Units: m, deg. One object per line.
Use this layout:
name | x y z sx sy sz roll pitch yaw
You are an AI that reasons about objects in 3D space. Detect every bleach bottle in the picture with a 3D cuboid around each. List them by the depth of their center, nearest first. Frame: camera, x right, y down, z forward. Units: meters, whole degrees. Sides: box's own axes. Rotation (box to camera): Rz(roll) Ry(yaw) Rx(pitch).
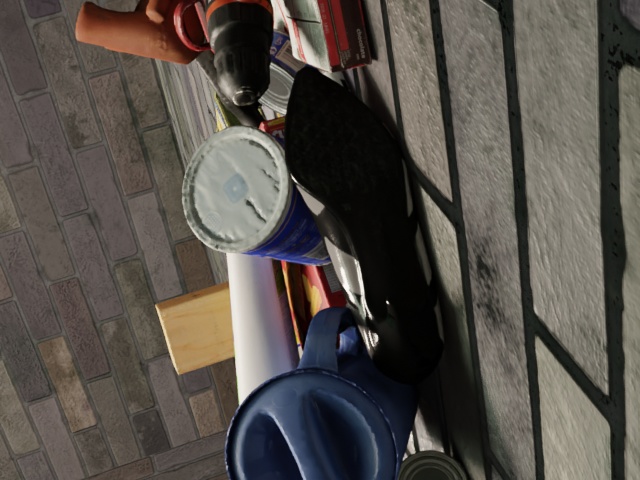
bleach bottle | -0.058 0.057 1.033 0.102 0.068 0.251 -77 -20 -81

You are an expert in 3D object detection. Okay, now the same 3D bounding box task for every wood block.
wood block | -0.104 0.099 1.410 0.091 0.206 0.090 -170 64 -78

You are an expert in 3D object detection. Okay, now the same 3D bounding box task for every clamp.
clamp | -0.093 -0.162 1.248 0.165 0.036 0.209 61 -174 36

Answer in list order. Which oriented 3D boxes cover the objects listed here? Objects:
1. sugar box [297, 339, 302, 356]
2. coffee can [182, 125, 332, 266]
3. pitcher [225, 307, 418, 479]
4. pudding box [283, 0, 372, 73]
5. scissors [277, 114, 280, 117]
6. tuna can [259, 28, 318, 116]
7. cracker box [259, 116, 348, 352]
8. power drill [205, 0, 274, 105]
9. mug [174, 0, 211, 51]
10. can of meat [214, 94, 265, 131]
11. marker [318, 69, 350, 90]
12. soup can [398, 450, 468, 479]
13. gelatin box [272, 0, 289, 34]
sugar box | -0.031 0.096 1.329 0.176 0.048 0.093 63 -174 -7
coffee can | -0.035 -0.034 0.905 0.140 0.103 0.103 12 -126 -60
pitcher | 0.018 0.146 0.904 0.145 0.149 0.242 48 -169 6
pudding box | 0.001 -0.181 0.821 0.114 0.039 0.090 -139 35 -68
scissors | -0.020 -0.100 1.156 0.096 0.016 0.202 111 140 -75
tuna can | -0.034 -0.147 0.952 0.086 0.033 0.086 29 160 11
cracker box | -0.007 0.001 1.058 0.164 0.072 0.214 117 135 -68
power drill | -0.048 -0.217 0.778 0.188 0.057 0.184 117 151 -55
mug | -0.088 -0.225 1.035 0.093 0.117 0.081 28 144 46
can of meat | -0.105 -0.150 1.429 0.084 0.057 0.102 90 160 -55
marker | 0.020 -0.114 0.887 0.020 0.020 0.121 91 159 -63
soup can | 0.095 0.235 0.947 0.102 0.068 0.068 88 162 -58
gelatin box | -0.027 -0.208 0.954 0.089 0.030 0.073 104 148 -68
